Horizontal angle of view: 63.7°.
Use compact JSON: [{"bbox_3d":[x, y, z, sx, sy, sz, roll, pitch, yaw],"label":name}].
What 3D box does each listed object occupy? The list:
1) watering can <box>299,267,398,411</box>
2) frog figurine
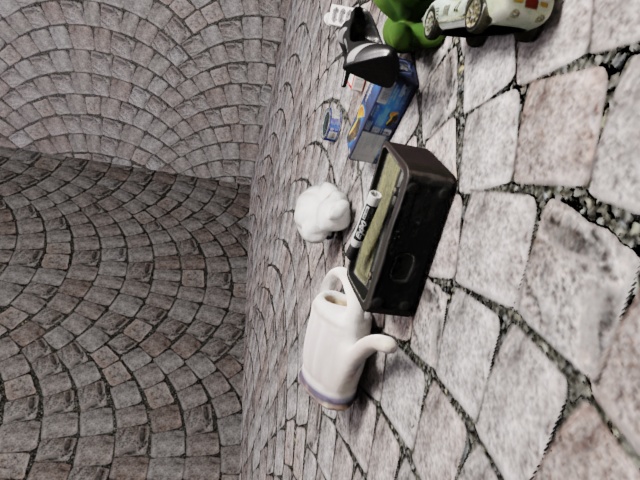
[{"bbox_3d":[0.037,0.175,0.841,0.351,0.104,0.222,-128,47,-72],"label":"watering can"},{"bbox_3d":[0.003,-0.056,1.110,0.137,0.122,0.160,-61,3,3],"label":"frog figurine"}]
